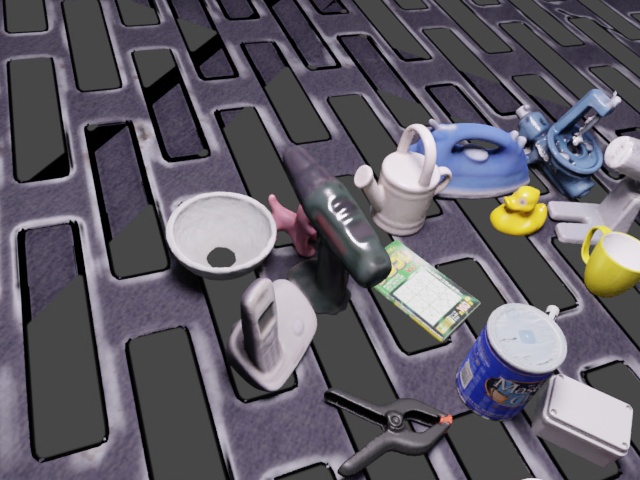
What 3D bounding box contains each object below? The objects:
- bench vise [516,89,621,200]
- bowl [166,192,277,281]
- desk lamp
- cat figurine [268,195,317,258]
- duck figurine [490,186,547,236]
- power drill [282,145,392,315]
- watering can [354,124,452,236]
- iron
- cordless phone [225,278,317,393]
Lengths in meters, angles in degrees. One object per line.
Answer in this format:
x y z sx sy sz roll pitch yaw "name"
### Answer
0.462 -0.208 1.098 0.207 0.220 0.122 34 51 20 "bench vise"
-0.152 0.005 0.894 0.167 0.075 0.167 5 48 -5 "bowl"
0.547 -0.087 1.008 0.203 0.213 0.118 3 48 -7 "desk lamp"
-0.028 -0.038 0.926 0.127 0.118 0.067 19 48 7 "cat figurine"
0.369 -0.060 1.039 0.105 0.086 0.077 -5 49 -14 "duck figurine"
0.008 0.003 0.834 0.076 0.208 0.229 -25 57 -28 "power drill"
0.144 -0.103 0.964 0.173 0.194 0.100 -29 58 -30 "watering can"
0.299 -0.164 1.082 0.258 0.141 0.118 1 48 -9 "iron"
-0.059 0.097 0.752 0.094 0.185 0.148 23 48 11 "cordless phone"
